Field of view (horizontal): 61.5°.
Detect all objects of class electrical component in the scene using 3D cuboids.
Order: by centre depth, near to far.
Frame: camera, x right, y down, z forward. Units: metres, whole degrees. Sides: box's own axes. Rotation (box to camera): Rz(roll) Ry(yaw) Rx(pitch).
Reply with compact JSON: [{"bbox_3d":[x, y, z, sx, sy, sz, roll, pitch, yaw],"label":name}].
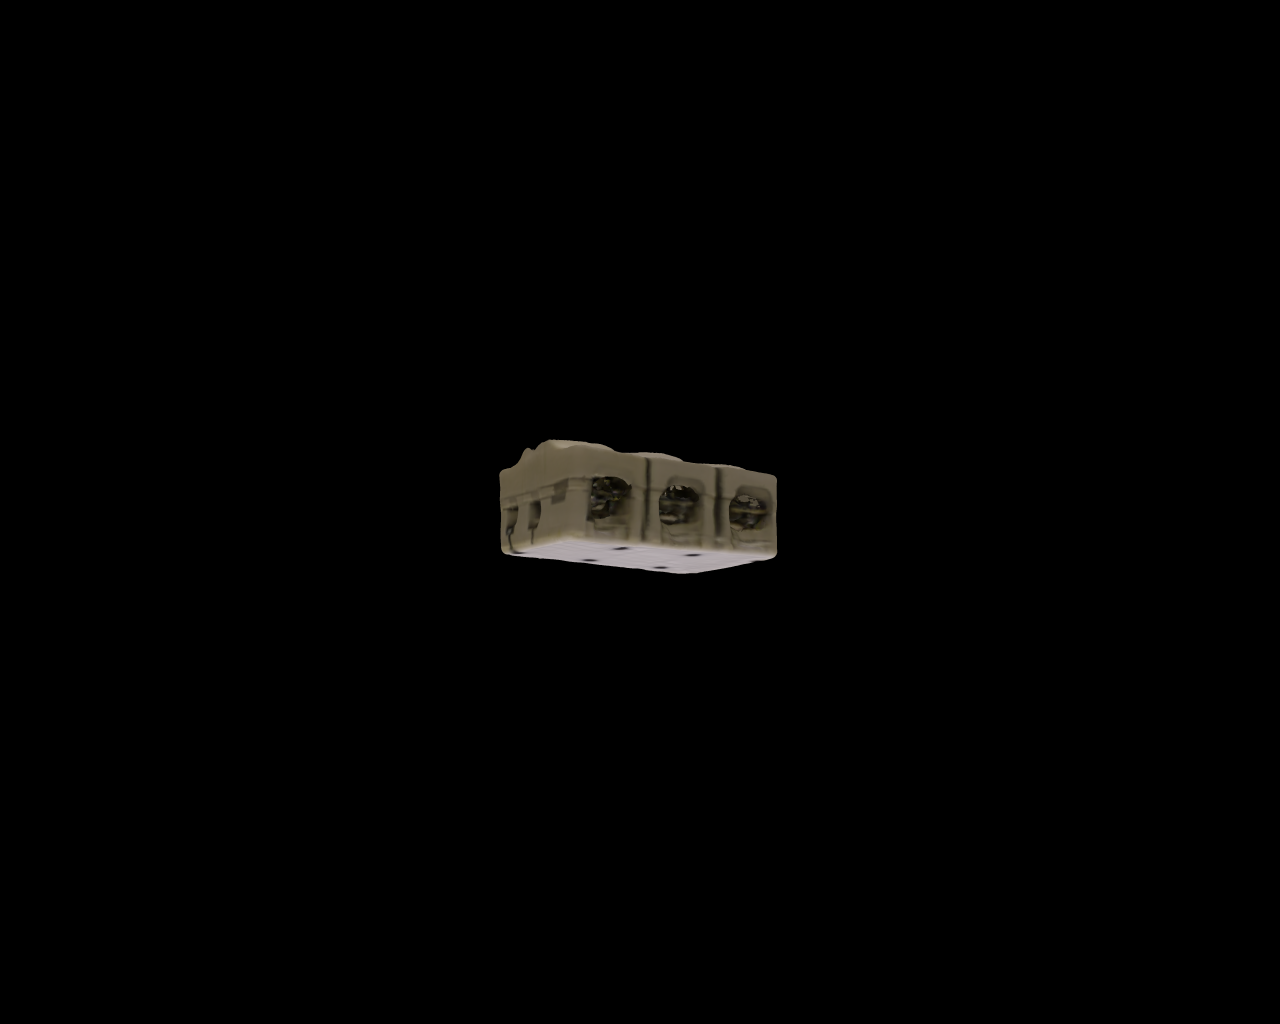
[{"bbox_3d":[0.001,-0.003,0.650,0.150,0.061,0.089,8,-14,-35],"label":"electrical component"}]
